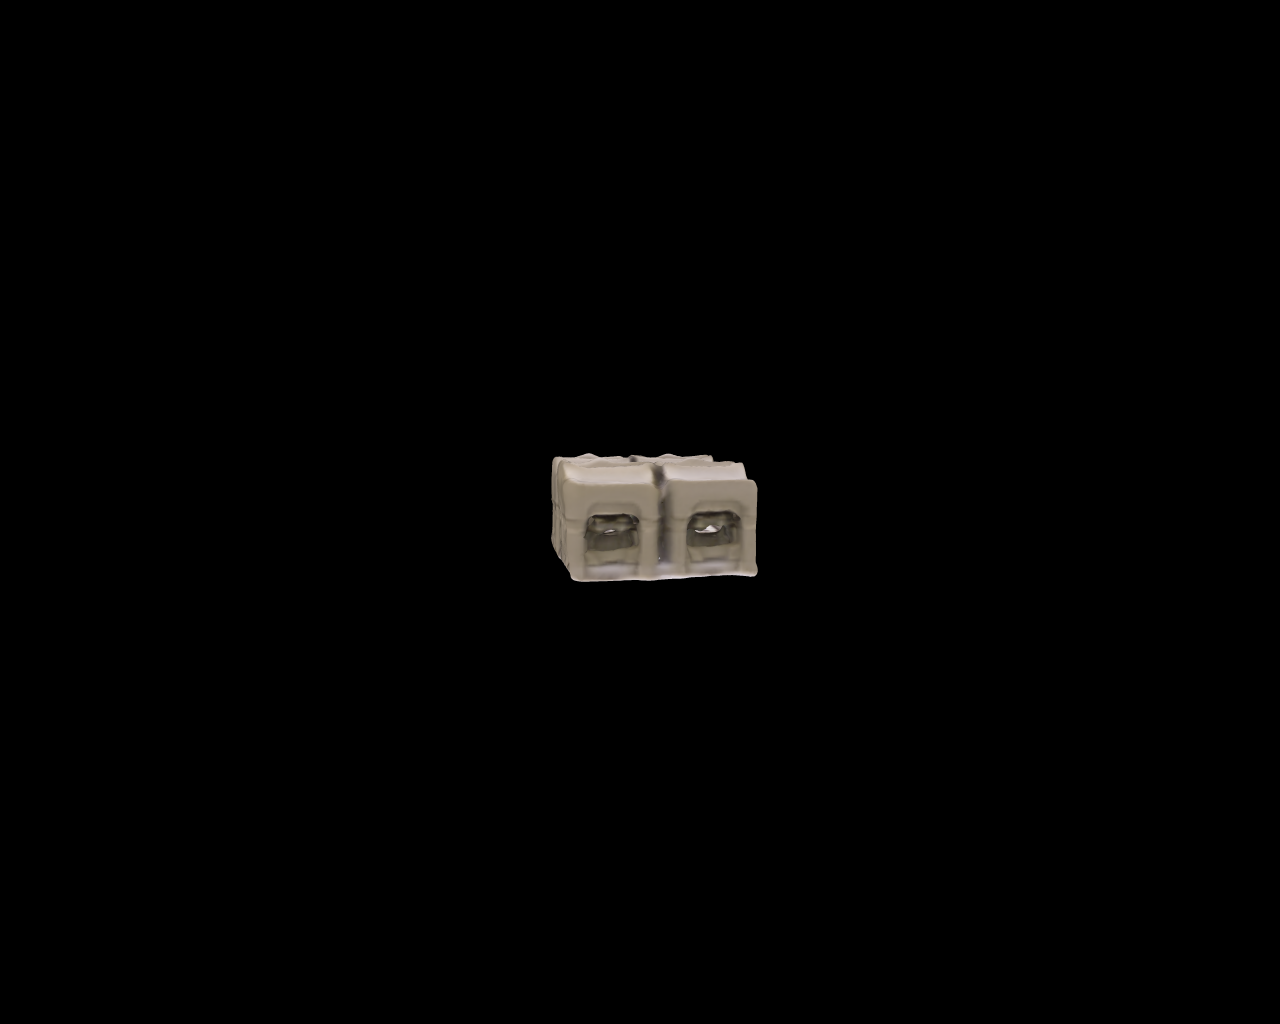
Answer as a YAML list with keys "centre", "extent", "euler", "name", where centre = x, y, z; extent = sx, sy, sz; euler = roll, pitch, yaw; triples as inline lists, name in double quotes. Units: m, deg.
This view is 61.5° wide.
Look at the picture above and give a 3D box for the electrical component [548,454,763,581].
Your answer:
- centre: [0.001, -0.003, 0.650]
  extent: [0.105, 0.060, 0.186]
  euler: [-1, 5, -7]
  name: "electrical component"
